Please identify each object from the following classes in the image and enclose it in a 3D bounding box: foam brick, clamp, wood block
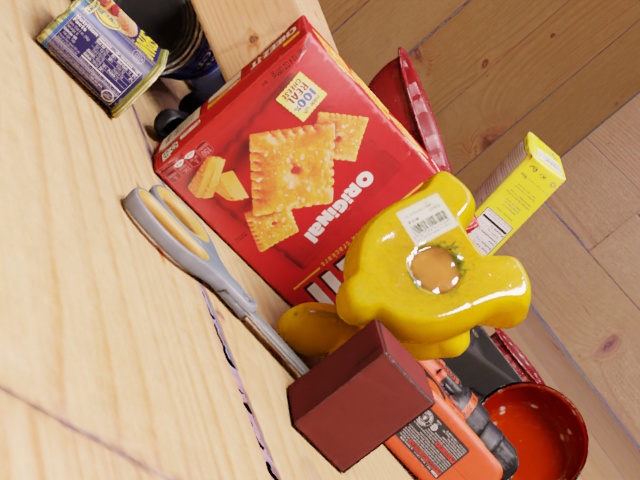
[{"bbox_3d":[0.026,0.101,0.688,0.051,0.078,0.053,48,11,-19],"label":"foam brick"},{"bbox_3d":[-0.099,-0.092,0.982,0.164,0.036,0.210,47,12,-32],"label":"clamp"},{"bbox_3d":[-0.026,-0.140,0.951,0.090,0.091,0.206,-72,141,-69],"label":"wood block"}]

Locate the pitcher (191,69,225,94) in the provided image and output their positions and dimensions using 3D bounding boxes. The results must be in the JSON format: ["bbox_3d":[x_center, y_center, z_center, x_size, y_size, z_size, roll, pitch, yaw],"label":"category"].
[{"bbox_3d":[-0.047,-0.137,1.141,0.243,0.144,0.149,51,-33,31],"label":"pitcher"}]

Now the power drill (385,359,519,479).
[{"bbox_3d":[0.105,0.157,0.895,0.184,0.057,0.187,45,7,-3],"label":"power drill"}]

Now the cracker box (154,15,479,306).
[{"bbox_3d":[-0.002,-0.044,0.858,0.213,0.164,0.072,46,14,-20],"label":"cracker box"}]

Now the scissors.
[{"bbox_3d":[-0.062,0.030,0.747,0.201,0.016,0.096,46,10,-23],"label":"scissors"}]

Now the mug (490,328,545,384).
[{"bbox_3d":[0.210,0.170,1.241,0.117,0.081,0.093,49,10,-4],"label":"mug"}]

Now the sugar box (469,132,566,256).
[{"bbox_3d":[0.151,-0.015,0.993,0.048,0.176,0.093,38,20,-3],"label":"sugar box"}]

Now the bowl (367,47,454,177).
[{"bbox_3d":[0.077,-0.091,0.974,0.162,0.055,0.162,-18,90,-77],"label":"bowl"}]

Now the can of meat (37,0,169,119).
[{"bbox_3d":[-0.170,-0.152,0.841,0.084,0.057,0.102,44,11,-18],"label":"can of meat"}]

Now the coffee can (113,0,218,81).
[{"bbox_3d":[-0.144,-0.205,1.016,0.103,0.103,0.140,49,10,-1],"label":"coffee can"}]
